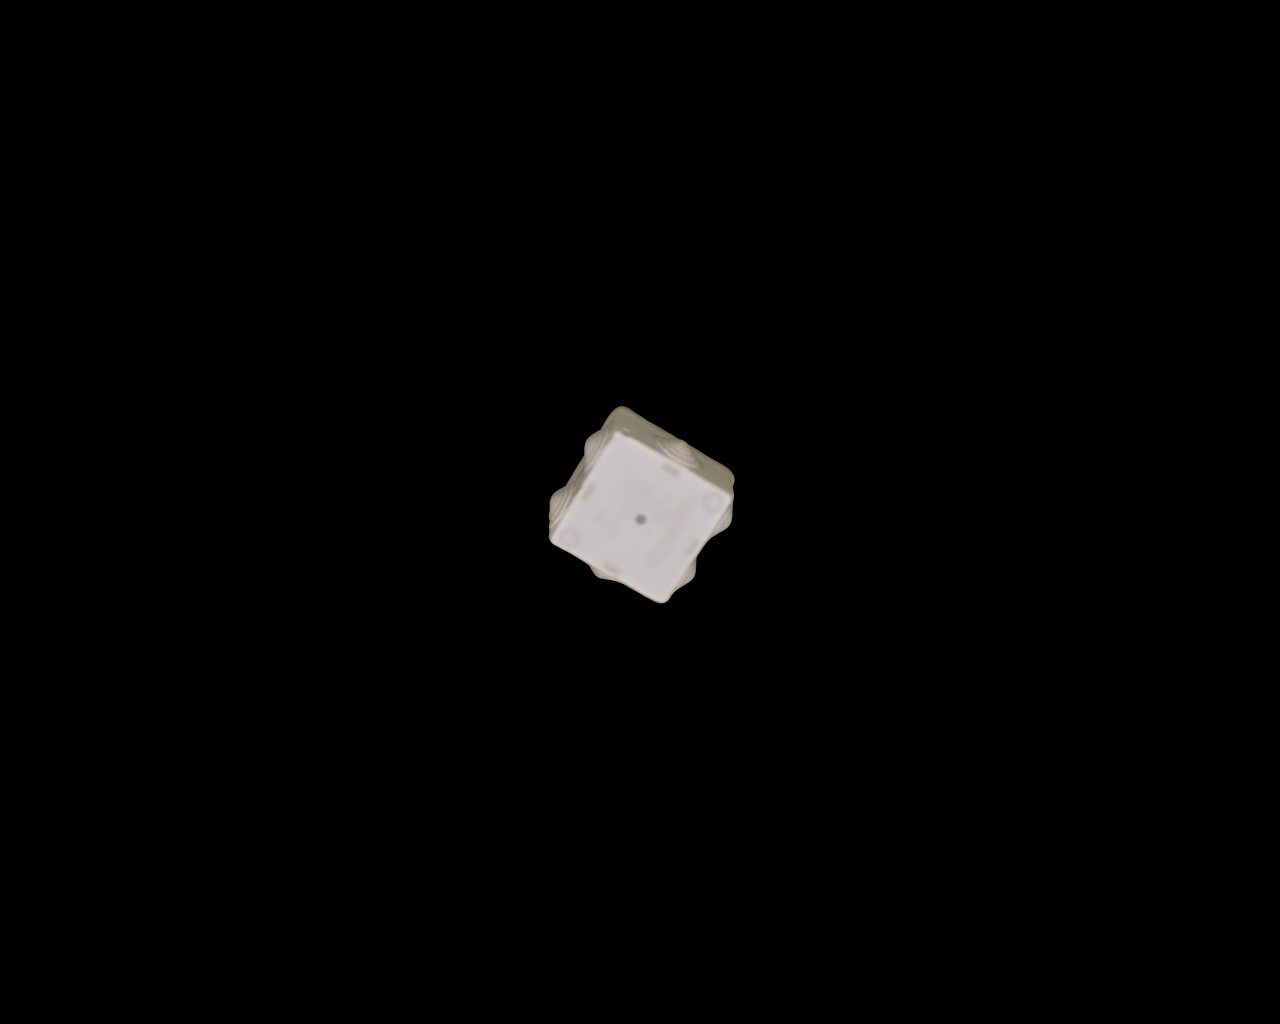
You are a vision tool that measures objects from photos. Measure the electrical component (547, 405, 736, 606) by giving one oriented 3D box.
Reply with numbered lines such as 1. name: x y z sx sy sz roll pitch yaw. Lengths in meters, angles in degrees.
1. electrical component: 0.001 -0.003 0.650 0.100 0.099 0.048 30 16 -9
